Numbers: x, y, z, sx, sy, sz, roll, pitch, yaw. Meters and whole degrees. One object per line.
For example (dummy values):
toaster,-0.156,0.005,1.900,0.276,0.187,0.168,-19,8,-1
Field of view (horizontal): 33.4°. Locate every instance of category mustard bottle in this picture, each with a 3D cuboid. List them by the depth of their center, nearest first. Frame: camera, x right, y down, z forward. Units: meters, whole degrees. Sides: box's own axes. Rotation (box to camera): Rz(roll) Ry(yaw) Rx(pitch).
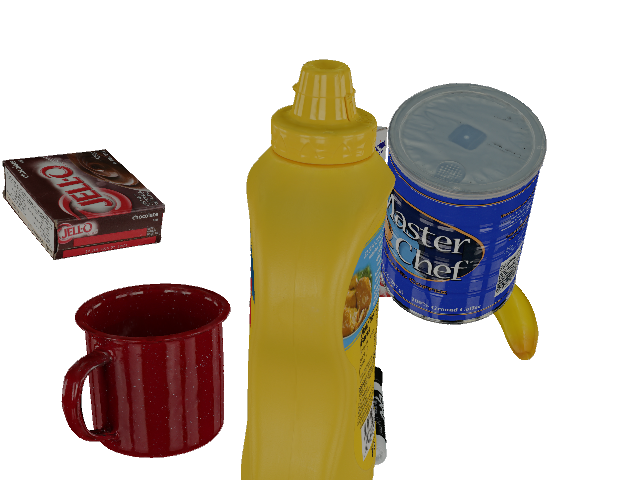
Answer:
mustard bottle,-0.001,0.021,0.439,0.058,0.192,0.096,8,25,11

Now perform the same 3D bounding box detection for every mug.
mug,-0.108,0.083,0.647,0.093,0.081,0.117,11,21,33

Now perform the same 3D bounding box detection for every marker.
marker,0.043,0.140,0.878,0.020,0.020,0.121,0,26,2

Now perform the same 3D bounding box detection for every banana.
banana,0.173,0.060,1.118,0.069,0.037,0.198,-38,40,-13

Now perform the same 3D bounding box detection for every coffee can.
coffee can,0.095,-0.023,0.743,0.103,0.103,0.140,0,-40,0

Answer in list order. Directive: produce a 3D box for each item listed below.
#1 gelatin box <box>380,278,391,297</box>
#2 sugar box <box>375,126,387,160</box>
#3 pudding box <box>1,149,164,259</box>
gelatin box,0.069,0.025,1.294,0.073,0.089,0.030,1,30,17
sugar box,0.008,-0.023,1.004,0.093,0.176,0.048,10,17,27
pudding box,-0.188,-0.031,0.836,0.089,0.039,0.114,-9,31,-35
